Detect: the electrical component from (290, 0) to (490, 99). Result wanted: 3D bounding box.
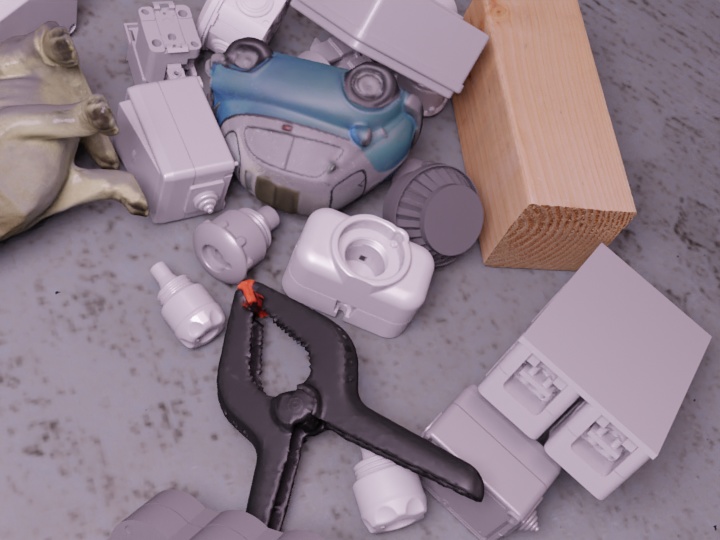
[{"bbox_3d":[0.021,-0.185,0.792,0.109,0.056,0.109,19,17,-40],"label":"electrical component"}]

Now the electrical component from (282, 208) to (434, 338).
[{"bbox_3d":[0.000,0.000,0.754,0.095,0.059,0.053,23,56,-5],"label":"electrical component"}]

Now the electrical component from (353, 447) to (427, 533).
[{"bbox_3d":[0.016,0.134,0.690,0.043,0.043,0.062,-8,63,-23],"label":"electrical component"}]

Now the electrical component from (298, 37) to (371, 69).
[{"bbox_3d":[-0.024,-0.152,0.844,0.055,0.048,0.066,-28,73,-38],"label":"electrical component"}]

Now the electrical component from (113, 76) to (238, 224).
[{"bbox_3d":[-0.130,-0.078,0.754,0.061,0.061,0.096,-15,67,-25],"label":"electrical component"}]

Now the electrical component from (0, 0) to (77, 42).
[{"bbox_3d":[-0.257,-0.182,0.763,0.057,0.078,0.113,34,56,6],"label":"electrical component"}]

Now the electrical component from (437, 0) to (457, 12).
[{"bbox_3d":[0.046,-0.206,0.894,0.055,0.055,0.047,33,60,2],"label":"electrical component"}]

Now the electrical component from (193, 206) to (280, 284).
[{"bbox_3d":[-0.082,-0.023,0.750,0.048,0.048,0.062,42,50,8],"label":"electrical component"}]

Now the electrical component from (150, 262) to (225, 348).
[{"bbox_3d":[-0.118,0.020,0.717,0.035,0.035,0.061,-30,71,-30],"label":"electrical component"}]

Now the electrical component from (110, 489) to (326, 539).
[{"bbox_3d":[-0.082,0.171,0.588,0.138,0.052,0.074,11,23,26],"label":"electrical component"}]

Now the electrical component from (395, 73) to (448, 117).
[{"bbox_3d":[0.055,-0.157,0.863,0.048,0.062,0.048,8,59,-14],"label":"electrical component"}]

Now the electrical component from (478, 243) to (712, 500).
[{"bbox_3d":[0.163,0.065,0.734,0.105,0.060,0.186,42,33,8],"label":"electrical component"}]

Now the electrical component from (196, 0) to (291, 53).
[{"bbox_3d":[-0.089,-0.197,0.828,0.051,0.080,0.080,31,56,-6],"label":"electrical component"}]

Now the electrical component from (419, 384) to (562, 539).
[{"bbox_3d":[0.085,0.130,0.705,0.096,0.061,0.061,42,57,8],"label":"electrical component"}]

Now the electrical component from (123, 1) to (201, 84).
[{"bbox_3d":[-0.144,-0.160,0.796,0.042,0.063,0.081,-9,64,-24],"label":"electrical component"}]
